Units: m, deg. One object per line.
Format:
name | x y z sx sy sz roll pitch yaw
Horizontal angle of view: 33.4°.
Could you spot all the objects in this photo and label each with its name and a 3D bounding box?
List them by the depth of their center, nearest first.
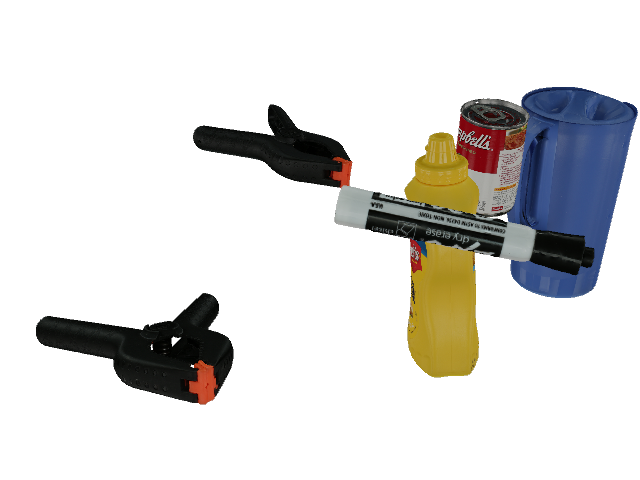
marker | 0.067 -0.004 0.499 0.121 0.020 0.020 12 1 6
mustard bottle | 0.098 0.007 0.854 0.058 0.192 0.096 -3 25 1
clamp | -0.122 0.084 0.875 0.164 0.036 0.210 -11 16 -32
clamp | -0.044 -0.092 1.075 0.120 0.039 0.172 -23 36 -31
soup can | 0.170 -0.084 1.081 0.068 0.102 0.068 2 31 -2
pitcher | 0.289 -0.054 1.290 0.149 0.243 0.145 3 26 1
